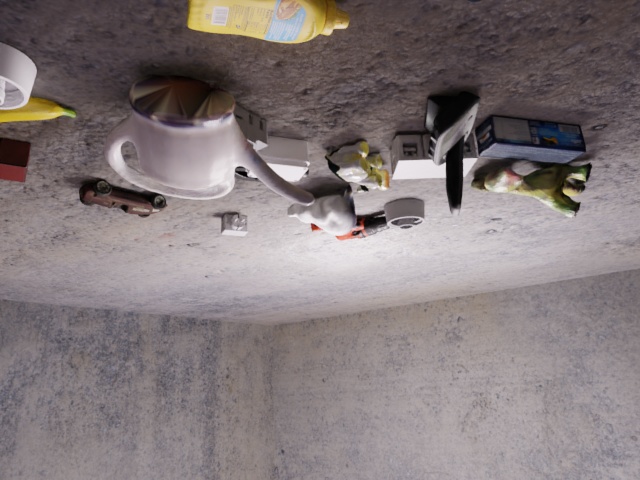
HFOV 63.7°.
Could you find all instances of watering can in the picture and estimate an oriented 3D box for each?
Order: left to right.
[{"bbox_3d":[-0.170,-0.146,0.822,0.347,0.106,0.219,6,139,-5],"label":"watering can"}]

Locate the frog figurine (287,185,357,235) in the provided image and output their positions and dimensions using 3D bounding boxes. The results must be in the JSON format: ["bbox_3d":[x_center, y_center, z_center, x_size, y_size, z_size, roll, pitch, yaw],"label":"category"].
[{"bbox_3d":[0.004,-0.062,1.240,0.159,0.122,0.137,-13,-178,-4],"label":"frog figurine"}]

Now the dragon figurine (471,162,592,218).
[{"bbox_3d":[0.466,-0.128,1.155,0.243,0.121,0.411,12,-172,26],"label":"dragon figurine"}]
